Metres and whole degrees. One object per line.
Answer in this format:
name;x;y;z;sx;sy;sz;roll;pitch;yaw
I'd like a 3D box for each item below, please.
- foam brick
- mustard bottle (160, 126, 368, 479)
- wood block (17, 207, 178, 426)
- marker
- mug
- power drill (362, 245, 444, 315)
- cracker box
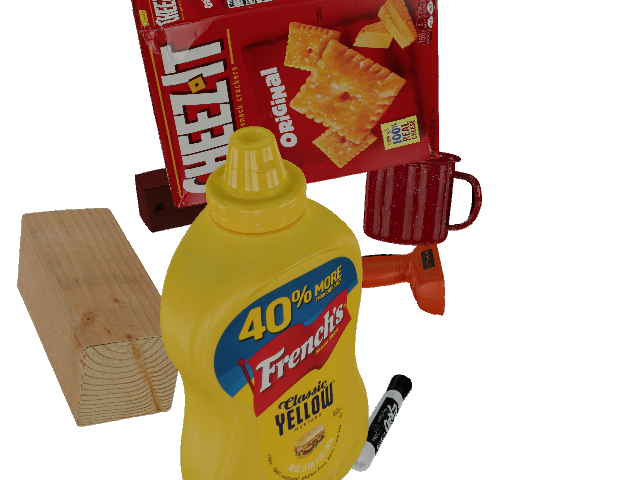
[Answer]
foam brick;-0.162;-0.049;1.186;0.078;0.053;0.051;-14;29;-16
mustard bottle;-0.023;0.037;0.472;0.096;0.192;0.058;-26;41;-29
wood block;-0.209;0.063;0.987;0.090;0.091;0.206;-5;36;-30
marker;0.049;0.142;0.852;0.020;0.020;0.121;0;23;23
mug;0.095;-0.041;1.010;0.117;0.081;0.093;8;12;18
power drill;0.048;0.053;1.238;0.187;0.057;0.184;-1;28;2
cracker box;-0.020;-0.121;0.794;0.213;0.164;0.072;-12;43;-7
